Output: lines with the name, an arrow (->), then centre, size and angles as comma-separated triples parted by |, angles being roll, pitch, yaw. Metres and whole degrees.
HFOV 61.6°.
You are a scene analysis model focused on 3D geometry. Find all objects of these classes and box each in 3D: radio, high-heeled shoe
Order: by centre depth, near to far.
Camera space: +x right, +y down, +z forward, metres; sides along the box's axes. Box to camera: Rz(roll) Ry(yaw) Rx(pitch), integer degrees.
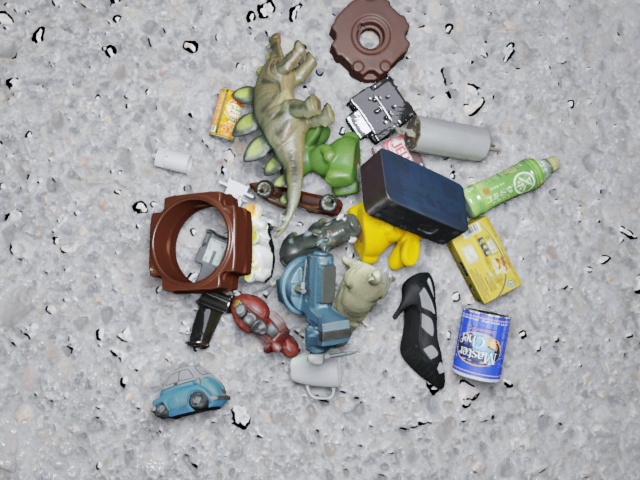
radio -> 0.194, -0.083, 1.091 | 0.229, 0.073, 0.131 | 19, 54, -27
high-heeled shoe -> 0.241, 0.196, 1.185 | 0.145, 0.086, 0.248 | -42, 113, -31

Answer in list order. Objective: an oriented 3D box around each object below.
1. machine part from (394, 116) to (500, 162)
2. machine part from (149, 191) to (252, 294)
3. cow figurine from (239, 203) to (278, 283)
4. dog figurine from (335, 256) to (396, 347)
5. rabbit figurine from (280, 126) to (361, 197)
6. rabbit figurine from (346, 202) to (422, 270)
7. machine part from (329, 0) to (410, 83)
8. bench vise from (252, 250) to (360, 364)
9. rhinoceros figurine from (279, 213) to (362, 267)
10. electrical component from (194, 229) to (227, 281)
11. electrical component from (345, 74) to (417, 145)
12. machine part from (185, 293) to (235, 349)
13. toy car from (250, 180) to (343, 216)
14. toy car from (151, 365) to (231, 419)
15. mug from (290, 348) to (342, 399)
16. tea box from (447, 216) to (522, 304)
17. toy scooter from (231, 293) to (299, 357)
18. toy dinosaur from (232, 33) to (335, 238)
machine part -> 0.272, -0.214, 1.144 | 0.243, 0.079, 0.079 | 6, 91, -15
machine part -> -0.244, 0.007, 1.094 | 0.201, 0.087, 0.201 | -4, 79, 19
cow figurine -> -0.128, 0.007, 1.152 | 0.068, 0.098, 0.167 | 5, 87, 39
dog figurine -> 0.069, 0.142, 1.118 | 0.121, 0.172, 0.190 | 22, 84, 5
rabbit figurine -> -0.004, -0.176, 1.139 | 0.170, 0.121, 0.159 | 2, 87, 13
rabbit figurine -> 0.161, -0.019, 1.145 | 0.173, 0.122, 0.162 | -14, 84, -21
machine part -> 0.108, -0.436, 1.166 | 0.179, 0.056, 0.179 | 0, 89, -2
bench vise -> -0.028, 0.124, 1.075 | 0.129, 0.241, 0.223 | -16, 105, -30
rhinoceros figurine -> -0.002, -0.003, 1.125 | 0.190, 0.112, 0.073 | -24, 92, 21
electrical component -> -0.229, 0.042, 1.165 | 0.075, 0.048, 0.119 | 17, 90, 0
electrical component -> 0.124, -0.275, 1.167 | 0.134, 0.058, 0.115 | -36, 89, -1
machine part -> -0.243, 0.173, 1.172 | 0.084, 0.039, 0.139 | 24, 88, -7
toy car -> -0.051, -0.087, 1.148 | 0.202, 0.089, 0.053 | 12, 95, -1
toy car -> -0.278, 0.321, 1.149 | 0.162, 0.109, 0.103 | -15, 69, 9
mug -> -0.009, 0.288, 1.164 | 0.107, 0.081, 0.109 | -1, 96, 9
tea box -> 0.352, 0.041, 1.171 | 0.098, 0.068, 0.169 | -26, 93, -1
toy scooter -> -0.117, 0.185, 1.127 | 0.184, 0.135, 0.075 | 42, 91, 0
toy dinosaur -> -0.075, -0.237, 1.087 | 0.199, 0.105, 0.471 | -22, 62, 23
